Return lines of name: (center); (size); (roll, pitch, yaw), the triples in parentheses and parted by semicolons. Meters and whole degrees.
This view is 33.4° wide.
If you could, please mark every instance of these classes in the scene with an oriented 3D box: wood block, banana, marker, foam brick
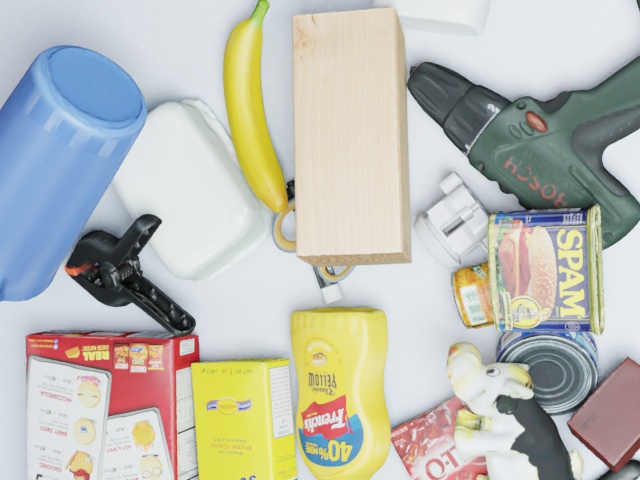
wood block: (0.028, -0.084, 0.921); (0.091, 0.090, 0.206); (-3, 82, 10)
banana: (-0.063, -0.119, 0.992); (0.037, 0.070, 0.198); (-5, 86, -24)
marker: (-0.007, 0.001, 0.995); (0.020, 0.020, 0.121); (-23, 83, 18)
foam brick: (0.248, 0.144, 0.877); (0.078, 0.051, 0.053); (-46, 65, 0)

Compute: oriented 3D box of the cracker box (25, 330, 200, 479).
cracker box: (-0.199, 0.196, 1.036); (0.164, 0.072, 0.214); (-1, 91, 20)

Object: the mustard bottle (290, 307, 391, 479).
mustard bottle: (0.019, 0.158, 0.961); (0.096, 0.058, 0.191); (-2, 91, 41)

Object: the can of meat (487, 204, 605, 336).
can of meat: (0.180, 0.024, 0.849); (0.084, 0.057, 0.102); (-2, 97, 20)

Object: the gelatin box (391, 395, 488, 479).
gelatin box: (0.116, 0.182, 0.946); (0.089, 0.030, 0.073); (-31, 80, 17)

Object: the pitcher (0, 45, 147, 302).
pitcher: (-0.260, -0.069, 0.991); (0.149, 0.144, 0.243); (51, 126, 12)

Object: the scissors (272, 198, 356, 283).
scissors: (0.014, -0.063, 0.976); (0.096, 0.016, 0.202); (10, 87, 9)

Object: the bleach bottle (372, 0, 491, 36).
bleach bottle: (0.118, -0.310, 0.929); (0.103, 0.068, 0.251); (11, 91, 19)

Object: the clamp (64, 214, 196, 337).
clamp: (-0.183, 0.039, 1.018); (0.172, 0.039, 0.120); (-7, 103, 51)

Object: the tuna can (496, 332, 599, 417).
tuna can: (0.191, 0.106, 0.899); (0.086, 0.033, 0.086); (6, 119, 10)

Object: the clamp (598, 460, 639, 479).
clamp: (0.193, 0.287, 0.916); (0.210, 0.036, 0.164); (-15, 85, 15)

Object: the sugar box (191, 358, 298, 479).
sugar box: (-0.069, 0.200, 0.994); (0.094, 0.048, 0.176); (-6, 85, 36)
